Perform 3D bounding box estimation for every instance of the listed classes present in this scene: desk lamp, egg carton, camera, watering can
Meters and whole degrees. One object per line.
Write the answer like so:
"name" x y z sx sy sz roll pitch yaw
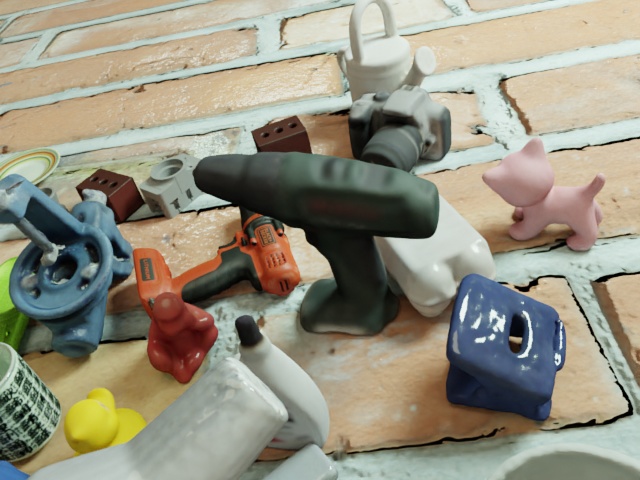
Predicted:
"desk lamp" -0.078 0.186 0.392 0.203 0.214 0.117 -34 45 -20
"egg carton" 0.120 0.013 0.634 0.107 0.069 0.150 -23 42 -10
"camera" 0.094 -0.145 0.790 0.142 0.101 0.137 14 49 29
"watering can" 0.093 -0.268 0.854 0.172 0.194 0.101 7 46 23

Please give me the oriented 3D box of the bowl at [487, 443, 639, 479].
"bowl" 0.179 0.228 0.377 0.167 0.075 0.167 -8 42 7

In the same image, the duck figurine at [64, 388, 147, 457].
"duck figurine" -0.202 0.186 0.523 0.077 0.086 0.104 -12 42 4

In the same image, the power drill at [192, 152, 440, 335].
"power drill" 0.005 0.002 0.573 0.229 0.209 0.075 -1 43 15

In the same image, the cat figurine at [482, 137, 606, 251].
"cat figurine" 0.249 -0.057 0.637 0.127 0.118 0.067 9 47 24

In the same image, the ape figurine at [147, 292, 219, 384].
"ape figurine" -0.151 0.093 0.605 0.078 0.092 0.076 -22 42 -9

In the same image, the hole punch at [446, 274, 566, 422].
"hole punch" 0.168 0.092 0.517 0.100 0.091 0.109 6 45 21

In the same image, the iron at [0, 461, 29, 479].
"iron" -0.237 0.251 0.420 0.257 0.142 0.119 23 54 34

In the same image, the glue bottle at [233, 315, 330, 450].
"glue bottle" -0.043 0.121 0.484 0.078 0.173 0.037 -5 43 11

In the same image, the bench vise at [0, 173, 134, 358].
"bench vise" -0.305 -0.001 0.656 0.121 0.220 0.207 -21 42 -7
